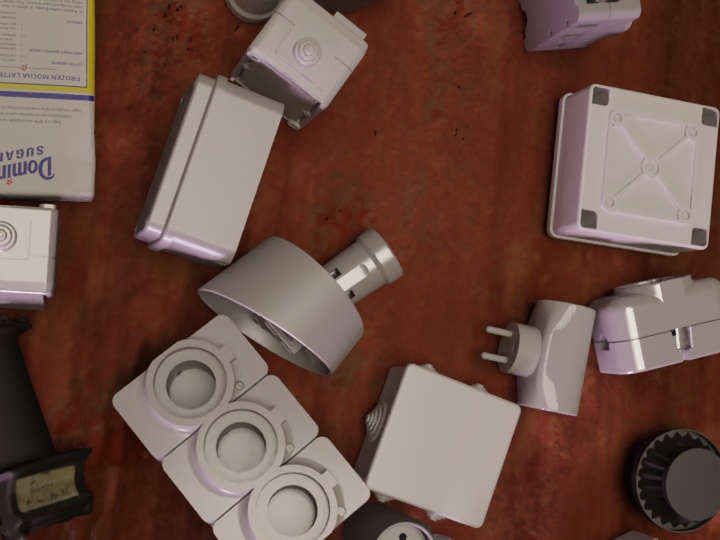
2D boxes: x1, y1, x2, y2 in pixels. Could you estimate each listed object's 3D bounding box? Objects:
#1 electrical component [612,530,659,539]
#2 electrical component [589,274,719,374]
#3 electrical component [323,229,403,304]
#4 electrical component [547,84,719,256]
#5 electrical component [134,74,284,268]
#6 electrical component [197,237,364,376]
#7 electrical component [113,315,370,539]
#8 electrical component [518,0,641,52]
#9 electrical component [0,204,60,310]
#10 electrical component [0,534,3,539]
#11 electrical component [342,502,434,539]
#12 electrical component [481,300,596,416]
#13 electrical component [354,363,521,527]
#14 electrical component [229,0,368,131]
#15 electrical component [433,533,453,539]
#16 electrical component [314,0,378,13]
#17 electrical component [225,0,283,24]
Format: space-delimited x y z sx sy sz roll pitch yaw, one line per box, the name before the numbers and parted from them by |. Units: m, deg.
electrical component | 0.185 0.227 0.759 0.083 0.076 0.047 -20 92 -15
electrical component | 0.220 0.037 0.791 0.095 0.054 0.059 -12 90 -15
electrical component | 0.000 0.000 0.742 0.046 0.040 0.040 -35 96 -8
electrical component | 0.200 -0.072 0.791 0.109 0.056 0.108 8 85 -15
electrical component | -0.100 -0.063 0.699 0.057 0.078 0.113 20 82 -16
electrical component | -0.049 0.028 0.698 0.064 0.099 0.099 -44 98 -19
electrical component | -0.075 0.115 0.684 0.089 0.061 0.150 -38 81 -14
electrical component | 0.159 -0.192 0.769 0.056 0.089 0.050 -7 89 -16
electrical component | -0.217 -0.008 0.654 0.062 0.096 0.061 4 86 -15
electrical component | -0.257 0.163 0.656 0.059 0.054 0.095 -23 93 -15
electrical component | 0.013 0.199 0.714 0.044 0.077 0.079 22 82 -13
electrical component | 0.125 0.059 0.769 0.079 0.043 0.077 13 84 -14
electrical component | 0.051 0.119 0.744 0.100 0.048 0.099 22 81 -13
electrical component | -0.038 -0.141 0.710 0.062 0.096 0.061 37 78 -11
electrical component | 0.057 0.205 0.733 0.043 0.062 0.043 1 87 -15
electrical component | -0.009 -0.227 0.739 0.099 0.064 0.099 1 87 -15
electrical component | -0.069 -0.193 0.731 0.040 0.046 0.040 1 86 -15
